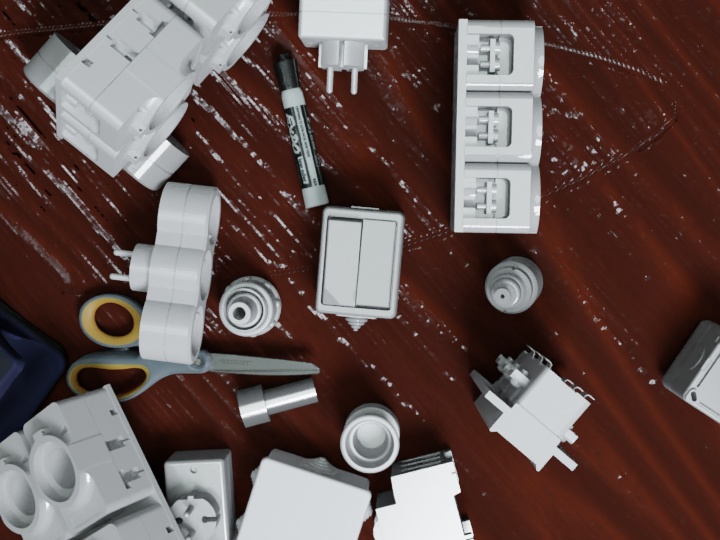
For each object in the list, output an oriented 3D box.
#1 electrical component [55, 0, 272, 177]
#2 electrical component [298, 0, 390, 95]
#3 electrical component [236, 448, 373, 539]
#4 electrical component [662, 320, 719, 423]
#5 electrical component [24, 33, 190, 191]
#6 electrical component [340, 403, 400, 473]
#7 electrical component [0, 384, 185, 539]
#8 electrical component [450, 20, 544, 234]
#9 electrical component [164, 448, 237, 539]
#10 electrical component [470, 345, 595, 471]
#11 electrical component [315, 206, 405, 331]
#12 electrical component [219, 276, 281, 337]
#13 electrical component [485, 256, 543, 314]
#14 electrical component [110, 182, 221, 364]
[{"bbox_3d":[-0.130,-0.160,0.764,0.060,0.105,0.186,39,70,-3],"label":"electrical component"},{"bbox_3d":[-0.012,-0.172,0.819,0.066,0.047,0.076,3,93,3],"label":"electrical component"},{"bbox_3d":[-0.044,0.195,0.843,0.100,0.048,0.099,18,94,2],"label":"electrical component"},{"bbox_3d":[0.289,0.089,0.818,0.096,0.061,0.061,32,95,-8],"label":"electrical component"},{"bbox_3d":[-0.183,-0.134,0.827,0.138,0.052,0.073,43,95,-1],"label":"electrical component"},{"bbox_3d":[0.009,0.129,0.833,0.045,0.055,0.045,0,94,3],"label":"electrical component"},{"bbox_3d":[-0.200,0.196,0.805,0.105,0.060,0.186,-35,78,33],"label":"electrical component"},{"bbox_3d":[0.101,-0.103,0.797,0.062,0.089,0.150,1,94,3],"label":"electrical component"},{"bbox_3d":[-0.126,0.188,0.833,0.047,0.075,0.083,-3,93,3],"label":"electrical component"},{"bbox_3d":[0.126,0.098,0.793,0.079,0.121,0.063,40,92,0],"label":"electrical component"},{"bbox_3d":[0.000,0.000,0.823,0.062,0.061,0.096,5,94,2],"label":"electrical component"},{"bbox_3d":[-0.088,0.030,0.828,0.048,0.062,0.048,0,94,4],"label":"electrical component"},{"bbox_3d":[0.114,0.013,0.813,0.040,0.078,0.040,3,99,17],"label":"electrical component"},{"bbox_3d":[-0.154,0.000,0.825,0.074,0.052,0.138,7,80,2],"label":"electrical component"}]
